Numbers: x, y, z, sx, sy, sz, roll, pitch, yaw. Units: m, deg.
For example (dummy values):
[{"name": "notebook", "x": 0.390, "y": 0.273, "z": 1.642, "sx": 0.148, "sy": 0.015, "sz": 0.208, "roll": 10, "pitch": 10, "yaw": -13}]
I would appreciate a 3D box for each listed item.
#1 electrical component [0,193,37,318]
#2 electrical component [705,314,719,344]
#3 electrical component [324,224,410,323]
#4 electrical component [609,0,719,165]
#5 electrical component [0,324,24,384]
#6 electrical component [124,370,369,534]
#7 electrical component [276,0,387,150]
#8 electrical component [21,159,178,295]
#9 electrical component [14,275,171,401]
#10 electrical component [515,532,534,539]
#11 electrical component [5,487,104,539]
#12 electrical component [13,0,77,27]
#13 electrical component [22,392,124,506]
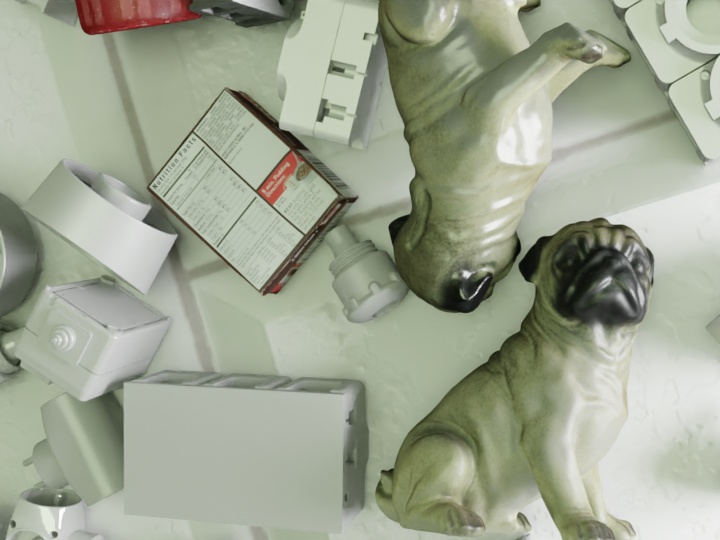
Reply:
[{"name": "electrical component", "x": -0.282, "y": -0.010, "z": 0.762, "sx": 0.108, "sy": 0.060, "sz": 0.108, "roll": 1, "pitch": 93, "yaw": 15}, {"name": "electrical component", "x": 0.259, "y": 0.037, "z": 0.629, "sx": 0.077, "sy": 0.043, "sz": 0.079, "roll": -45, "pitch": 82, "yaw": 13}, {"name": "electrical component", "x": 0.000, "y": 0.000, "z": 0.697, "sx": 0.048, "sy": 0.048, "sz": 0.062, "roll": -36, "pitch": 77, "yaw": 14}, {"name": "electrical component", "x": 0.205, "y": -0.148, "z": 0.624, "sx": 0.089, "sy": 0.062, "sz": 0.150, "roll": -30, "pitch": 85, "yaw": 14}, {"name": "electrical component", "x": -0.259, "y": 0.059, "z": 0.769, "sx": 0.062, "sy": 0.043, "sz": 0.043, "roll": -25, "pitch": 86, "yaw": 14}, {"name": "electrical component", "x": -0.074, "y": 0.117, "z": 0.713, "sx": 0.150, "sy": 0.062, "sz": 0.089, "roll": 1, "pitch": 93, "yaw": 15}, {"name": "electrical component", "x": -0.017, "y": -0.128, "z": 0.690, "sx": 0.056, "sy": 0.050, "sz": 0.089, "roll": 16, "pitch": 97, "yaw": 13}, {"name": "electrical component", "x": -0.173, "y": -0.027, "z": 0.716, "sx": 0.099, "sy": 0.099, "sz": 0.064, "roll": 36, "pitch": 95, "yaw": 10}, {"name": "electrical component", "x": -0.183, "y": 0.048, "z": 0.720, "sx": 0.062, "sy": 0.096, "sz": 0.061, "roll": 32, "pitch": 103, "yaw": 11}, {"name": "electrical component", "x": 0.060, "y": 0.245, "z": 0.684, "sx": 0.150, "sy": 0.062, "sz": 0.089, "roll": -29, "pitch": 86, "yaw": 15}, {"name": "electrical component", "x": -0.208, "y": 0.201, "z": 0.762, "sx": 0.079, "sy": 0.044, "sz": 0.077, "roll": 10, "pitch": 96, "yaw": 14}, {"name": "electrical component", "x": -0.216, "y": -0.210, "z": 0.744, "sx": 0.081, "sy": 0.042, "sz": 0.063, "roll": 25, "pitch": 97, "yaw": 12}, {"name": "electrical component", "x": -0.202, "y": 0.129, "z": 0.756, "sx": 0.079, "sy": 0.044, "sz": 0.077, "roll": -28, "pitch": 86, "yaw": 14}]
